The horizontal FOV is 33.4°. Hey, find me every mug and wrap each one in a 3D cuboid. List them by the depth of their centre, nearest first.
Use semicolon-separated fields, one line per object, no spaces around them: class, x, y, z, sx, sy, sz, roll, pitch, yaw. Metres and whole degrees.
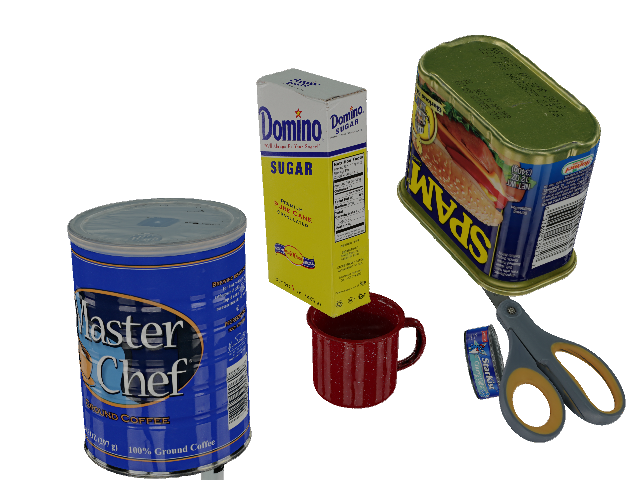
mug;0.045;0.104;1.025;0.117;0.081;0.093;-8;29;-15

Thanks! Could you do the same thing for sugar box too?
sugar box;-0.006;-0.038;0.831;0.048;0.176;0.093;-21;29;-32

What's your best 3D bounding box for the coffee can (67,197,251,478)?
coffee can;-0.093;0.054;0.635;0.103;0.140;0.103;0;16;0

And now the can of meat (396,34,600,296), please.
can of meat;0.084;-0.038;0.516;0.057;0.084;0.102;-19;47;-22

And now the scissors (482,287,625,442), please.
scissors;0.132;0.070;0.786;0.096;0.202;0.016;-35;-28;-25

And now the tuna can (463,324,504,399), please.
tuna can;0.196;0.145;1.270;0.034;0.086;0.086;-12;-3;14

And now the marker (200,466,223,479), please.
marker;-0.085;0.147;0.858;0.020;0.121;0.020;4;28;-3
